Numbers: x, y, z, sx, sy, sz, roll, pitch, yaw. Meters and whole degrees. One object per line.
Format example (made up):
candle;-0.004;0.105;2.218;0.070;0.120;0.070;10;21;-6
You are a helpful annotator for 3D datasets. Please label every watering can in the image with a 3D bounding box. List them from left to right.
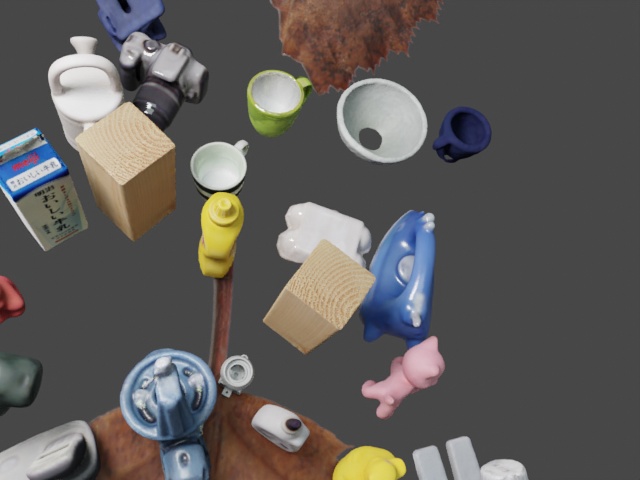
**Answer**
watering can;-0.347;-0.220;0.854;0.101;0.194;0.173;-28;79;-21

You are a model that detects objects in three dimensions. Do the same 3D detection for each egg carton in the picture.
egg carton;0.009;0.003;0.931;0.150;0.069;0.107;19;67;-7

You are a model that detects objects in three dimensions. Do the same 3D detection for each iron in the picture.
iron;0.148;0.042;0.913;0.119;0.141;0.258;16;67;-8

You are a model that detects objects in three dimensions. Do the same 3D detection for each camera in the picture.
camera;-0.270;-0.256;0.938;0.143;0.100;0.137;23;67;-5

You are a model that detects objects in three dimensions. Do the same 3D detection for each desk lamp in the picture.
desk lamp;0.227;0.378;0.771;0.118;0.213;0.203;-11;73;-17

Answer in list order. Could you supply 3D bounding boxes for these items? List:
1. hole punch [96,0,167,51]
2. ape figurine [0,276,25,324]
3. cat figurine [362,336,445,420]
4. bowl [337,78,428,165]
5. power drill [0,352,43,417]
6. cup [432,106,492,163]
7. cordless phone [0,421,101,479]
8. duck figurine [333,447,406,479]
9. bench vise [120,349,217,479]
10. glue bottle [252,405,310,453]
hole punch;-0.324;-0.392;0.979;0.101;0.091;0.108;-29;79;-21
ape figurine;-0.445;0.080;0.776;0.078;0.092;0.076;12;68;-9
cat figurine;0.136;0.207;0.863;0.128;0.117;0.067;-38;83;-23
bowl;0.102;-0.200;1.026;0.168;0.074;0.167;5;69;-12
power drill;-0.446;0.164;0.681;0.230;0.208;0.075;8;69;-11
cup;0.241;-0.176;1.041;0.118;0.095;0.091;-27;79;-21
cordless phone;-0.344;0.277;0.679;0.148;0.185;0.094;-25;78;-21
duck figurine;0.074;0.336;0.817;0.105;0.086;0.077;-11;73;-18
bench vise;-0.171;0.224;0.723;0.122;0.219;0.207;-31;80;-22
glue bottle;-0.046;0.252;0.770;0.078;0.173;0.037;36;66;1
